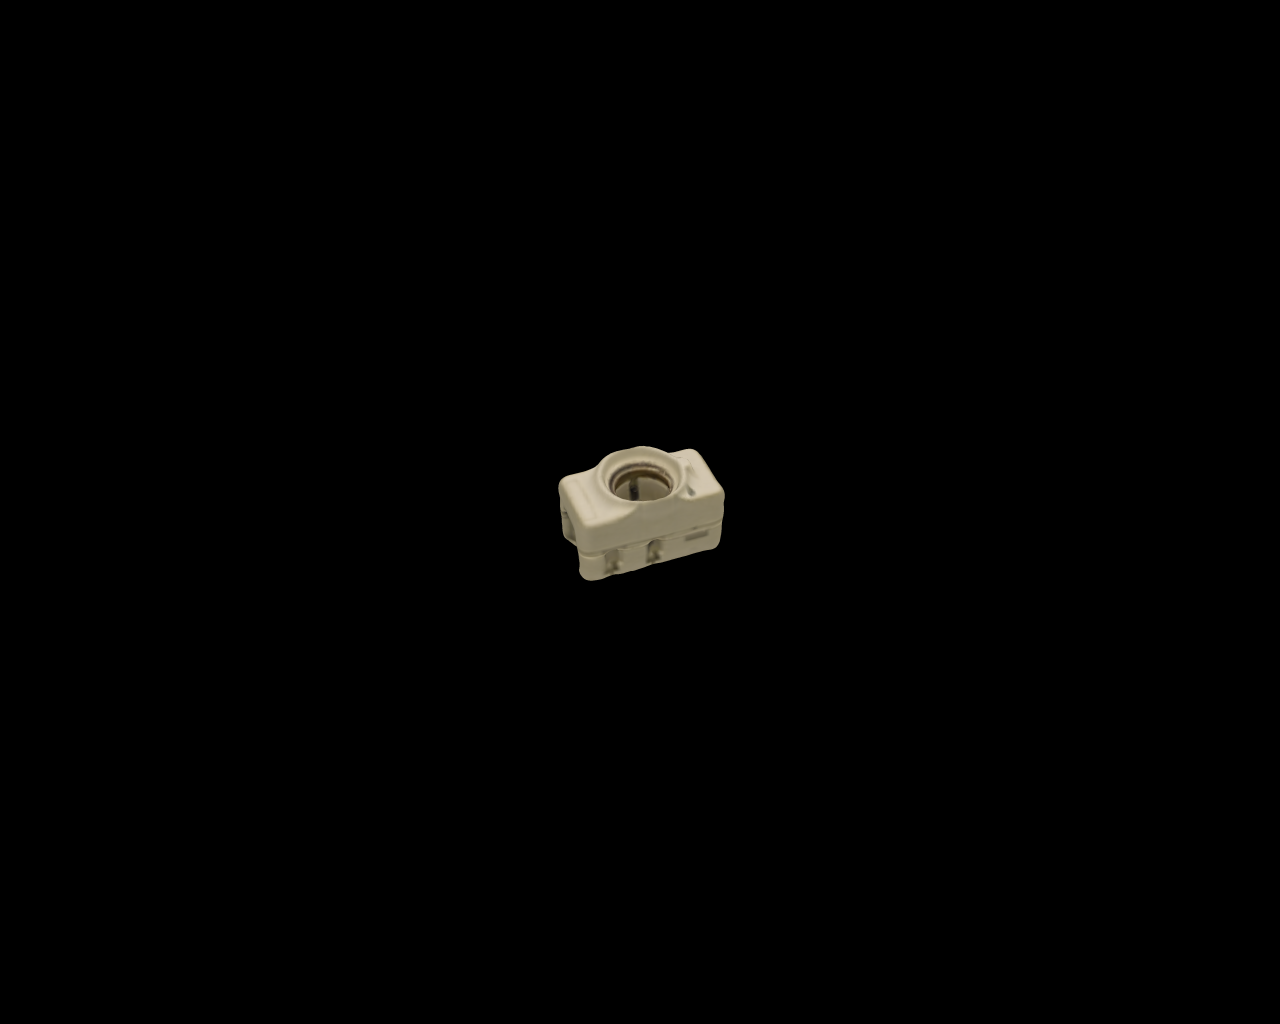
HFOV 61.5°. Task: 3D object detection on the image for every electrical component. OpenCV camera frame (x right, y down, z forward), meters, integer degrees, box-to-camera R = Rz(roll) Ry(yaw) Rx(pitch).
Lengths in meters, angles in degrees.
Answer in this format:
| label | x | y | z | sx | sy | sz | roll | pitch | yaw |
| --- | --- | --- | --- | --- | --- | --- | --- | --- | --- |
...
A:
| label | x | y | z | sx | sy | sz | roll | pitch | yaw |
| --- | --- | --- | --- | --- | --- | --- | --- | --- | --- |
| electrical component | 0.001 | -0.003 | 0.650 | 0.090 | 0.055 | 0.050 | -14 | 44 | -15 |
